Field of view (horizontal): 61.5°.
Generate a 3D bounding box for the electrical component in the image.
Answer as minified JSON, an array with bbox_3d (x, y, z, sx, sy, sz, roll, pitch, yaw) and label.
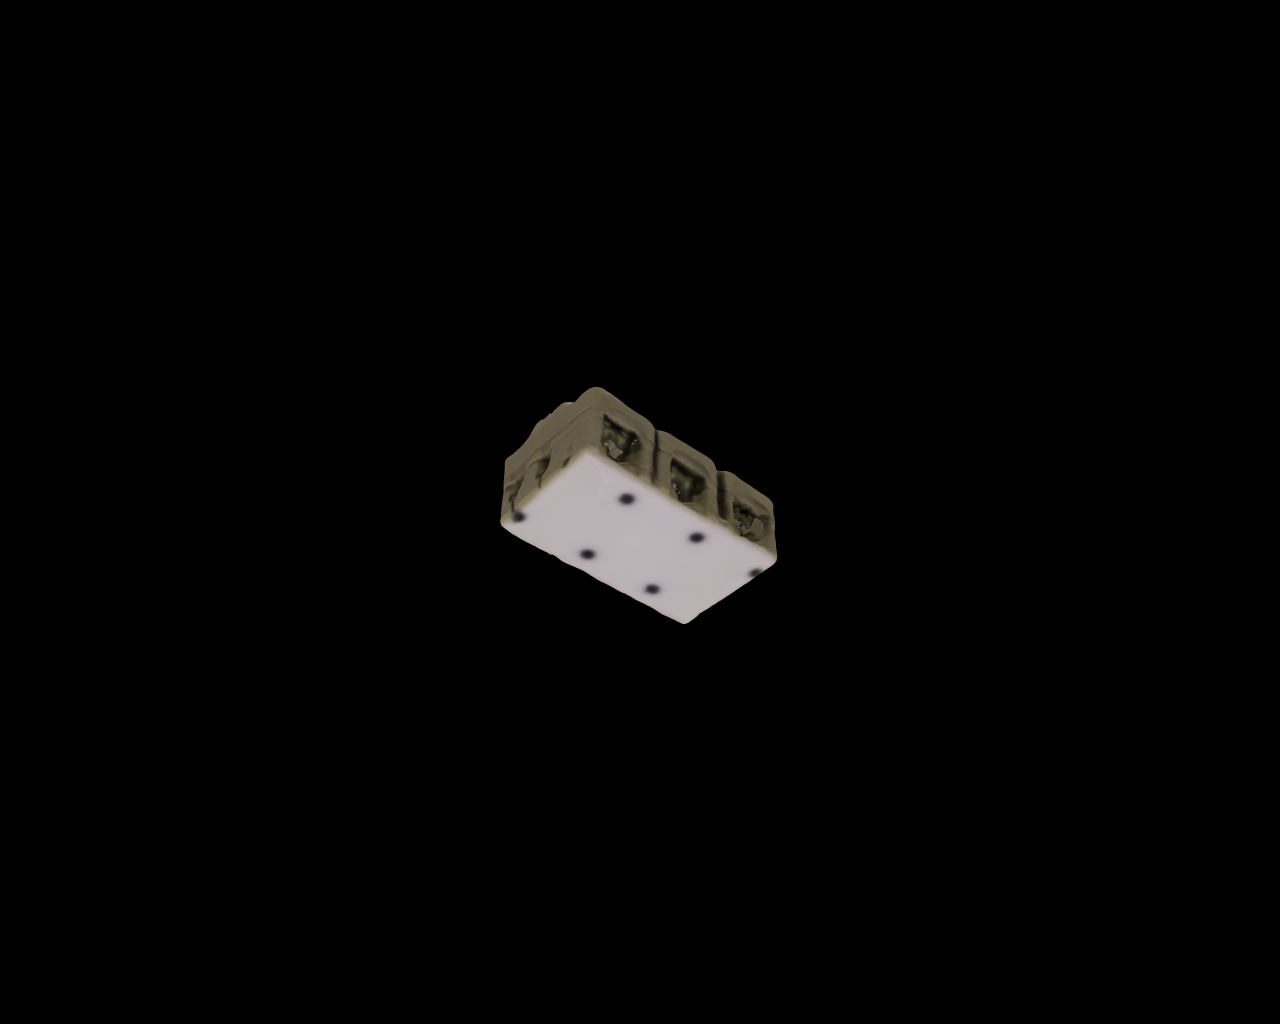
[{"bbox_3d":[0.001,-0.003,0.650,0.150,0.062,0.089,31,-50,-30],"label":"electrical component"}]
